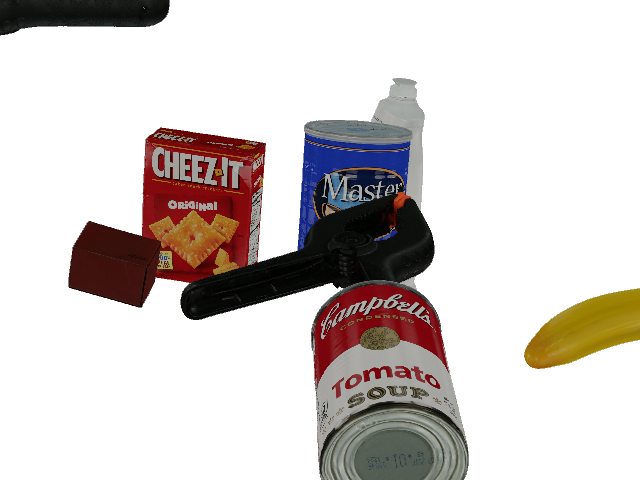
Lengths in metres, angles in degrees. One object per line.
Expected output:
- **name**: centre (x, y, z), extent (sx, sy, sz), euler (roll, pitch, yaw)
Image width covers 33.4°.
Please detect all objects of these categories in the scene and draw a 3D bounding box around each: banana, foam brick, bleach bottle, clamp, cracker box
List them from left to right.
- **clamp**: centre (-0.178, -0.139, 0.602), extent (0.171, 0.039, 0.120), euler (-7, 23, -15)
- **foam brick**: centre (-0.204, 0.024, 1.059), extent (0.078, 0.051, 0.053), euler (16, 32, 1)
- **cracker box**: centre (-0.172, -0.043, 1.549), extent (0.164, 0.214, 0.072), euler (9, 22, 9)
- **clamp**: centre (0.011, 0.016, 0.743), extent (0.165, 0.036, 0.209), euler (7, 27, 18)
- **bleach bottle**: centre (0.084, -0.061, 1.243), extent (0.068, 0.251, 0.103), euler (-2, 23, -22)
- **banana**: centre (0.240, 0.062, 0.769), extent (0.197, 0.037, 0.069), euler (0, 34, -3)

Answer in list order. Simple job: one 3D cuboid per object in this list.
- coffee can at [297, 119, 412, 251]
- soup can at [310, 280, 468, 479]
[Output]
- **coffee can**: centre (0.031, -0.039, 1.023), extent (0.103, 0.140, 0.103), euler (4, 14, -1)
- **soup can**: centre (0.030, 0.074, 0.510), extent (0.068, 0.068, 0.102), euler (0, 29, -2)
